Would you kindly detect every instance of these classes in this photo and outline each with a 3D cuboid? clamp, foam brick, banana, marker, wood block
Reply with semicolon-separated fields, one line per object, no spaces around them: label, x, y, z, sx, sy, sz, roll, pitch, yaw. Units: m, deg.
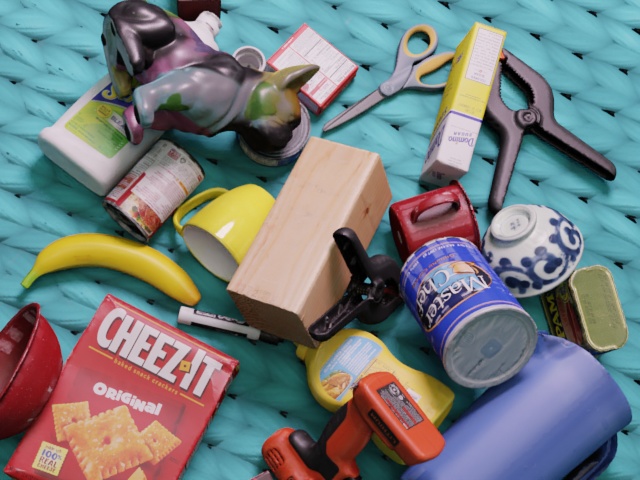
clamp;0.044;0.061;1.155;0.039;0.171;0.120;23;88;34
foam brick;-0.148;-0.310;1.282;0.053;0.051;0.078;-4;75;-8
clamp;0.241;-0.134;1.290;0.164;0.036;0.210;-24;77;-12
banana;-0.229;0.030;1.189;0.197;0.037;0.069;6;91;-4
marker;-0.098;0.097;1.193;0.121;0.020;0.020;14;73;-3
wood block;-0.007;0.002;1.170;0.090;0.091;0.206;17;65;24

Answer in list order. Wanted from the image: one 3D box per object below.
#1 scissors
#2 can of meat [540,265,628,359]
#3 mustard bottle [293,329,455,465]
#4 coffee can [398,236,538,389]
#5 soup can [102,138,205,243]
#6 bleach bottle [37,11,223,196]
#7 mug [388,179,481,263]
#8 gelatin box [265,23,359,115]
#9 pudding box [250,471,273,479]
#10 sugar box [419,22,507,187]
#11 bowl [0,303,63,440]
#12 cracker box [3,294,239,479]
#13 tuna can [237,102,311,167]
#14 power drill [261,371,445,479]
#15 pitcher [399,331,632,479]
scissors;0.081;-0.203;1.299;0.201;0.016;0.096;-18;80;-13
can of meat;0.301;0.084;1.211;0.057;0.084;0.102;-11;78;-13
mustard bottle;0.044;0.152;1.163;0.192;0.058;0.096;35;68;18
coffee can;0.155;0.075;1.136;0.102;0.103;0.140;-13;34;-11
soup can;-0.186;-0.057;1.199;0.068;0.068;0.102;39;73;4
bleach bottle;-0.206;-0.174;1.233;0.102;0.068;0.250;37;71;0
mug;0.128;-0.018;1.206;0.081;0.117;0.093;-17;67;-6
gelatin box;-0.010;-0.205;1.282;0.089;0.030;0.073;40;72;5
pudding box;-0.071;0.314;1.126;0.090;0.039;0.113;-25;80;-14
sugar box;0.165;-0.155;1.250;0.048;0.093;0.176;20;78;-3
bowl;-0.313;0.147;1.097;0.055;0.162;0.162;34;72;-23
cracker box;-0.205;0.189;1.127;0.164;0.072;0.213;27;73;2
tuna can;-0.055;-0.130;1.254;0.086;0.034;0.086;2;74;-6
power drill;0.041;0.239;1.094;0.184;0.188;0.057;51;32;14
pitcher;0.210;0.229;1.148;0.242;0.145;0.149;-39;69;-12
